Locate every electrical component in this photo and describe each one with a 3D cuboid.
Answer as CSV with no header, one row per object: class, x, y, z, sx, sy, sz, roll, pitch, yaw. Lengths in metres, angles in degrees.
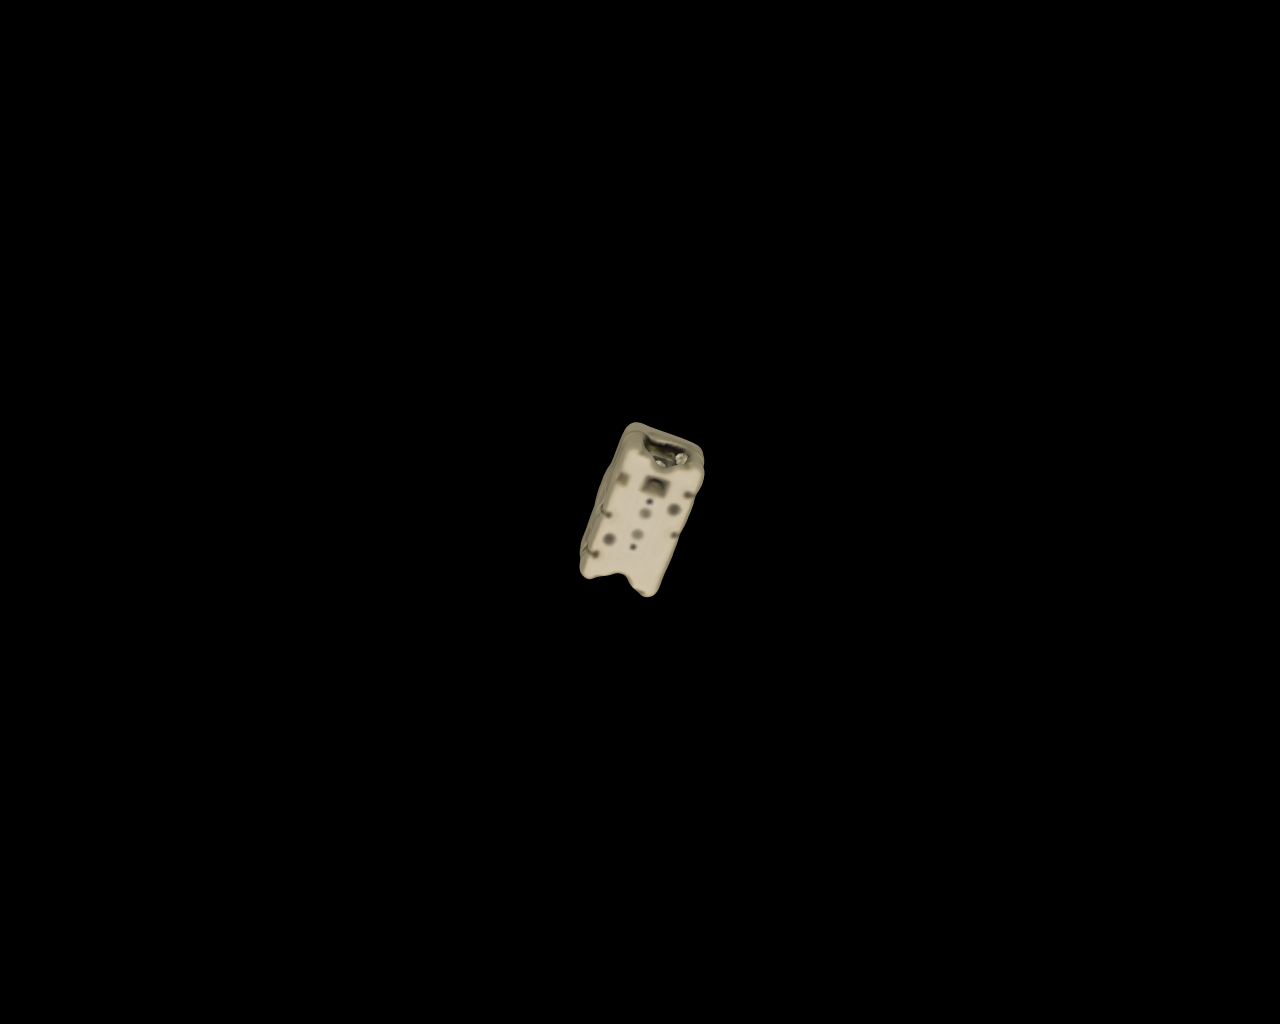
electrical component,0.001,-0.003,0.650,0.050,0.089,0.056,19,20,-7
